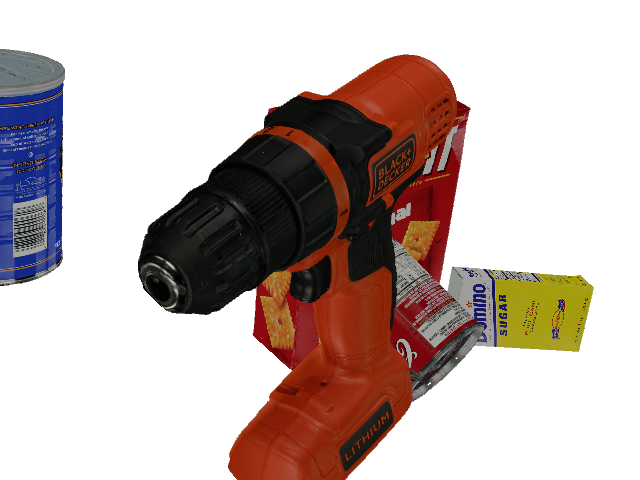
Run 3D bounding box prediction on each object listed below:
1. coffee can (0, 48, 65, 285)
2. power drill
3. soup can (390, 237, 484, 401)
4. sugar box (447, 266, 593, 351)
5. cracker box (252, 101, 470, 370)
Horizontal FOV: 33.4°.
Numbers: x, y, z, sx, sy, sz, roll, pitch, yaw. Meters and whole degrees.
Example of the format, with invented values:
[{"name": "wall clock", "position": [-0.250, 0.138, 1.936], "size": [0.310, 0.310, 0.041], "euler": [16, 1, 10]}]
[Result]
[{"name": "coffee can", "position": [-0.230, -0.053, 0.739], "size": [0.103, 0.140, 0.103], "euler": [5, 23, -2]}, {"name": "power drill", "position": [-0.005, 0.029, 0.467], "size": [0.057, 0.188, 0.184], "euler": [25, 42, 28]}, {"name": "soup can", "position": [0.045, 0.043, 0.684], "size": [0.102, 0.068, 0.068], "euler": [46, 17, 18]}, {"name": "sugar box", "position": [0.245, 0.087, 1.339], "size": [0.176, 0.093, 0.048], "euler": [3, 19, -14]}, {"name": "cracker box", "position": [0.033, -0.013, 0.898], "size": [0.163, 0.214, 0.072], "euler": [-15, 35, -34]}]
